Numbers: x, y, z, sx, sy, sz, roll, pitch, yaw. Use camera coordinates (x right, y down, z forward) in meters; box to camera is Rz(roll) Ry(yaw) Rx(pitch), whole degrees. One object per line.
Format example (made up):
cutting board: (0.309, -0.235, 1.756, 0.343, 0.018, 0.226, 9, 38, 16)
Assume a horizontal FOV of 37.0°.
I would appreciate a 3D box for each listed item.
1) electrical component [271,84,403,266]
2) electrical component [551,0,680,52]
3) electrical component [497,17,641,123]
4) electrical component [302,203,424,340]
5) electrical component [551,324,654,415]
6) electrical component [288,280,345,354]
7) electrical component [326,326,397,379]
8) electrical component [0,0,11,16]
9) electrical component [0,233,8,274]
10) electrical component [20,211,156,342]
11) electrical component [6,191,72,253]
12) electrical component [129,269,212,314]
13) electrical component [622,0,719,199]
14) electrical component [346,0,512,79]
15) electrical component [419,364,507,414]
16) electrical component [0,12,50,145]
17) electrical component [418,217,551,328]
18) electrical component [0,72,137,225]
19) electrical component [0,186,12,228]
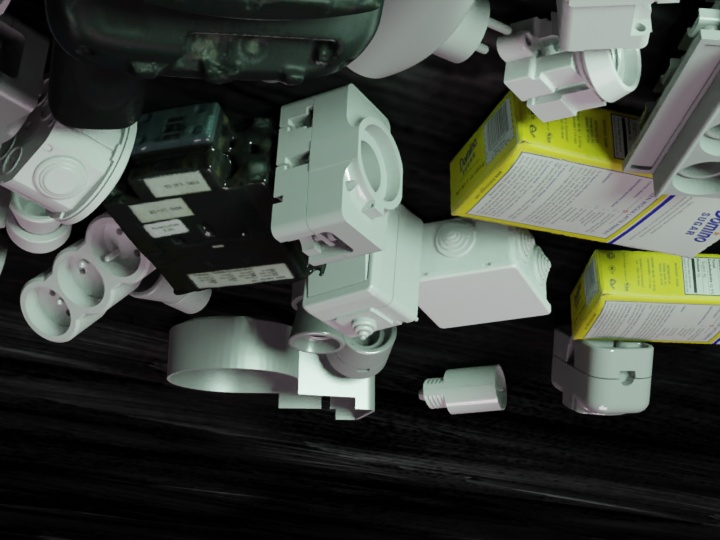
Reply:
electrical component: (-0.012, -0.055, 0.624, 0.056, 0.089, 0.050, -12, 151, 29)
electrical component: (0.114, -0.135, 0.497, 0.081, 0.042, 0.063, 0, 151, 6)
electrical component: (0.111, -0.107, 0.557, 0.055, 0.048, 0.066, -8, 153, 37)
electrical component: (0.000, 0.000, 0.733, 0.062, 0.096, 0.061, -17, 145, 35)
electrical component: (0.197, 0.083, 0.882, 0.054, 0.059, 0.095, 0, -171, -13)
electrical component: (-0.033, 0.033, 0.854, 0.045, 0.055, 0.045, 2, 155, 1)
electrical component: (0.002, 0.057, 0.905, 0.055, 0.055, 0.047, 7, 151, -10)
electrical component: (-0.176, -0.151, 0.478, 0.050, 0.055, 0.089, 18, 151, -29)
electrical component: (-0.293, -0.021, 0.775, 0.077, 0.044, 0.079, 19, 149, -31)
electrical component: (-0.180, -0.006, 0.779, 0.138, 0.073, 0.052, -36, 96, 32)
electrical component: (-0.216, -0.041, 0.727, 0.045, 0.045, 0.055, 9, 154, -14)
electrical component: (-0.146, 0.009, 0.833, 0.044, 0.044, 0.065, -12, 156, 28)
electrical component: (0.192, -0.092, 0.559, 0.079, 0.063, 0.121, 4, 155, -3)
electrical component: (0.037, -0.125, 0.527, 0.079, 0.043, 0.077, 16, 151, -27)
electrical component: (0.096, 0.116, 1.031, 0.081, 0.043, 0.043, -8, 153, 21)
electrical component: (-0.216, -0.102, 0.590, 0.089, 0.050, 0.056, -17, 148, 35)
electrical component: (0.084, 0.000, 0.780, 0.100, 0.048, 0.100, -9, 152, 23)
electrical component: (-0.170, -0.071, 0.620, 0.080, 0.080, 0.051, -21, 141, 39)
electrical component: (-0.258, -0.057, 0.676, 0.096, 0.061, 0.061, -11, 151, 27)
